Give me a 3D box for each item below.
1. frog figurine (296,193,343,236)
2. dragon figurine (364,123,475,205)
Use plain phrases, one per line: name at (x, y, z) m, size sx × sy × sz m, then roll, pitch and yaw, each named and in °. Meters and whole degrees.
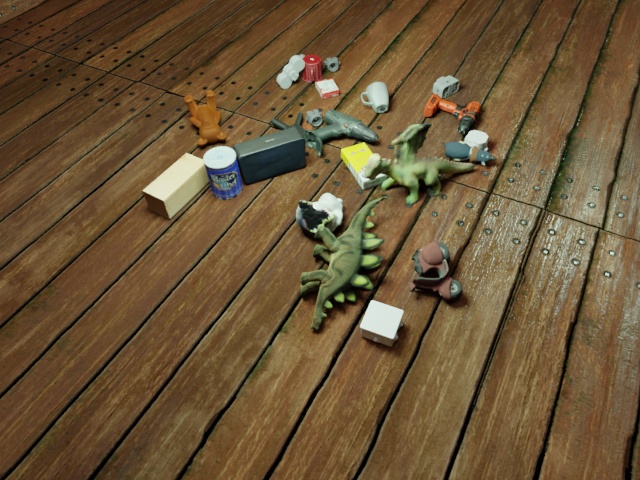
frog figurine at (0.005, -0.079, 1.564) m, size 0.137 × 0.121 × 0.161 m, roll 4°, pitch 13°, yaw 17°
dragon figurine at (0.313, -0.252, 1.599) m, size 0.412 × 0.237 × 0.124 m, roll -22°, pitch 46°, yaw -14°
